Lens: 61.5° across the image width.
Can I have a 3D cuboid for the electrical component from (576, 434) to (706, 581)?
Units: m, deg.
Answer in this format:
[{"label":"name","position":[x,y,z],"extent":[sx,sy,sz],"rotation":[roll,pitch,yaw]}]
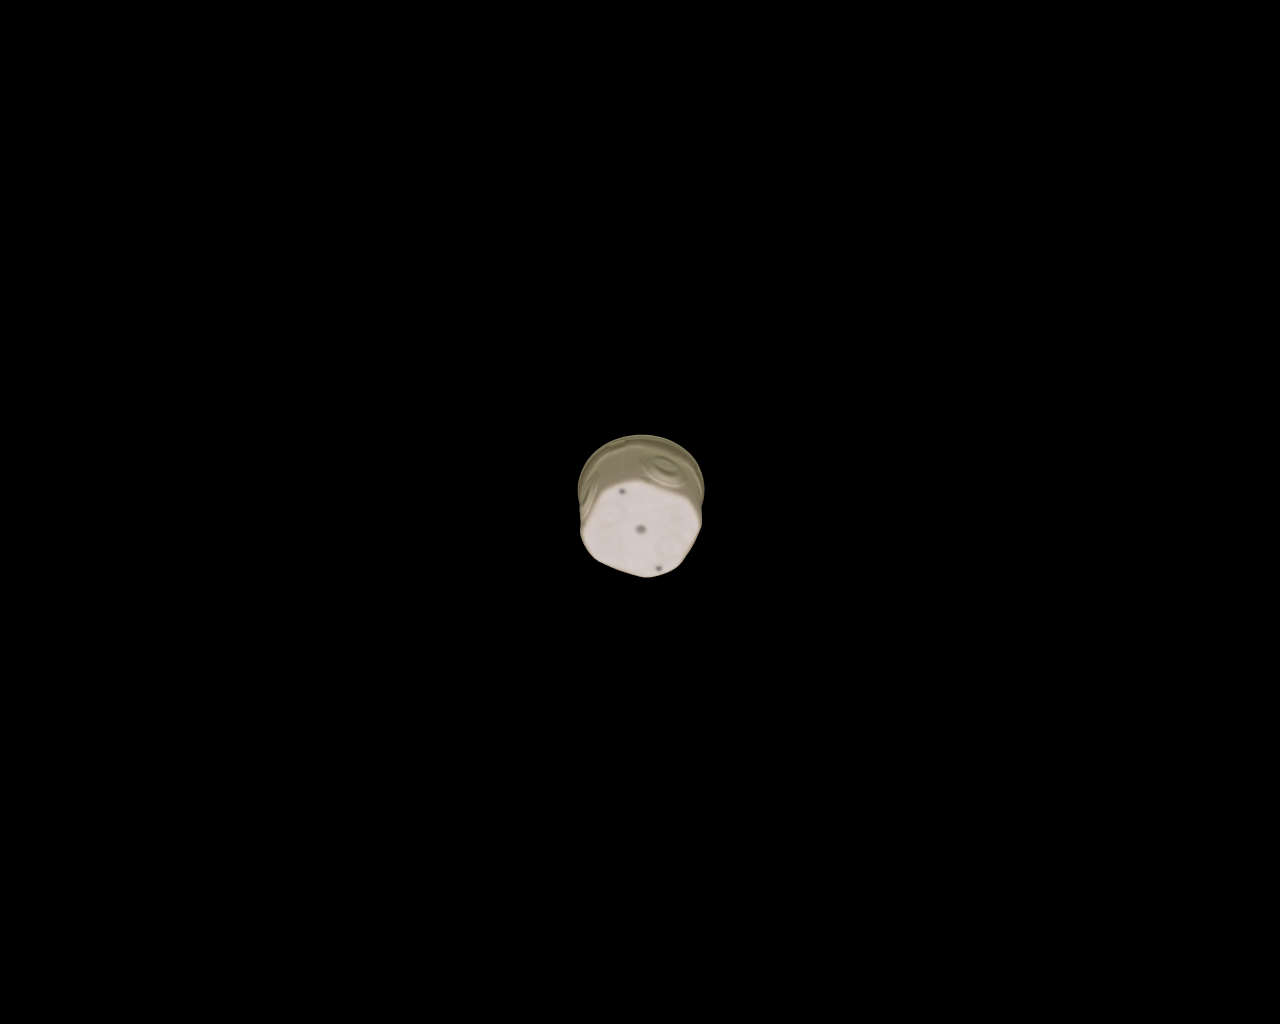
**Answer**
[{"label":"electrical component","position":[0.001,-0.003,0.650],"extent":[0.080,0.080,0.051],"rotation":[0,34,0]}]
